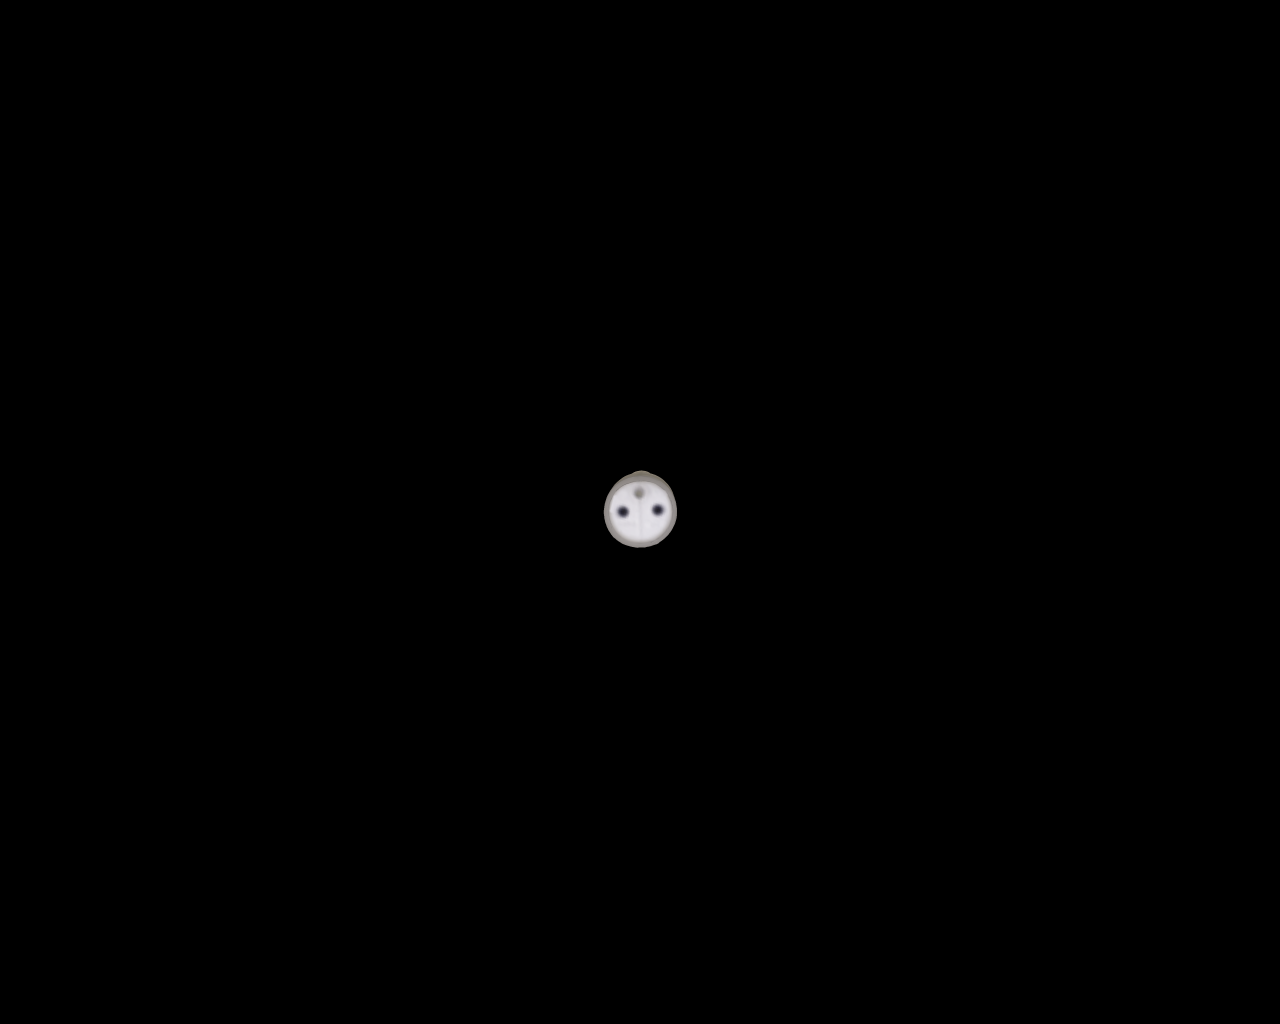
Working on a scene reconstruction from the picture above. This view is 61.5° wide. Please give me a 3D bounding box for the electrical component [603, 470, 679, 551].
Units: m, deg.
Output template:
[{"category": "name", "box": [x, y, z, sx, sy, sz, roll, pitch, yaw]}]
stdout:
[{"category": "electrical component", "box": [0.001, -0.003, 0.650, 0.043, 0.043, 0.081, 0, 5, 0]}]
